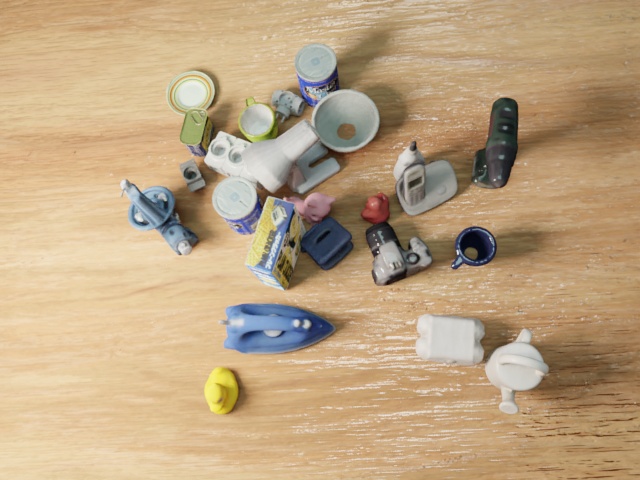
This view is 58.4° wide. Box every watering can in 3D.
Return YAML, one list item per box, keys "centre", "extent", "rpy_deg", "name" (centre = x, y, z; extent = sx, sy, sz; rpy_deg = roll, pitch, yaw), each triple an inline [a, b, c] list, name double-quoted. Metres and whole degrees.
- centre: [0.412, 0.271, 1.190]
  extent: [0.101, 0.194, 0.173]
  rpy_deg: [-4, 75, 4]
  name: "watering can"

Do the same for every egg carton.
- centre: [0.290, 0.223, 1.278]
  extent: [0.150, 0.069, 0.107]
  rpy_deg: [4, 75, 6]
  name: "egg carton"

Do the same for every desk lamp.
- centre: [-0.067, -0.190, 1.343]
  extent: [0.203, 0.213, 0.118]
  rpy_deg: [-33, 75, -4]
  name: "desk lamp"

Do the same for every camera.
- centre: [0.172, 0.021, 1.325]
  extent: [0.143, 0.101, 0.137]
  rpy_deg: [-22, 74, -1]
  name: "camera"

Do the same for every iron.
- centre: [-0.097, 0.191, 1.281]
  extent: [0.258, 0.141, 0.118]
  rpy_deg: [-2, 75, 4]
  name: "iron"

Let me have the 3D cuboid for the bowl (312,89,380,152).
- centre: [0.066, -0.286, 1.430]
  extent: [0.167, 0.075, 0.167]
  rpy_deg: [-1, 75, 5]
  name: "bowl"

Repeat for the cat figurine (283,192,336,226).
- centre: [-0.027, -0.081, 1.360]
  extent: [0.127, 0.118, 0.067]
  rpy_deg: [12, 76, 8]
  name: "cat figurine"

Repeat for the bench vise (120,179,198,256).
- centre: [-0.369, -0.063, 1.331]
  extent: [0.207, 0.220, 0.121]
  rpy_deg: [29, 79, 12]
  name: "bench vise"

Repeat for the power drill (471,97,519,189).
- centre: [0.403, -0.195, 1.308]
  extent: [0.075, 0.208, 0.230]
  rpy_deg: [8, 76, 7]
  name: "power drill"

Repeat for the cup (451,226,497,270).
- centre: [0.341, 0.033, 1.311]
  extent: [0.118, 0.095, 0.091]
  rpy_deg: [-43, 76, -7]
  name: "cup"

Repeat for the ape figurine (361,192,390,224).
- centre: [0.132, -0.079, 1.360]
  extent: [0.078, 0.092, 0.076]
  rpy_deg: [-27, 74, -2]
  name: "ape figurine"

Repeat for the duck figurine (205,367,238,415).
- centre: [-0.227, 0.337, 1.281]
  extent: [0.077, 0.086, 0.104]
  rpy_deg: [-2, 75, 4]
  name: "duck figurine"

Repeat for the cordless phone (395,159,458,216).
- centre: [0.248, -0.139, 1.318]
  extent: [0.147, 0.185, 0.094]
  rpy_deg: [-28, 74, -3]
  name: "cordless phone"

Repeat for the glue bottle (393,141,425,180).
- centre: [0.212, -0.191, 1.341]
  extent: [0.078, 0.173, 0.037]
  rpy_deg: [-32, 74, -4]
  name: "glue bottle"

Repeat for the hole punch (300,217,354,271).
- centre: [0.012, 0.005, 1.348]
  extent: [0.109, 0.091, 0.101]
  rpy_deg: [-43, 76, -7]
  name: "hole punch"
